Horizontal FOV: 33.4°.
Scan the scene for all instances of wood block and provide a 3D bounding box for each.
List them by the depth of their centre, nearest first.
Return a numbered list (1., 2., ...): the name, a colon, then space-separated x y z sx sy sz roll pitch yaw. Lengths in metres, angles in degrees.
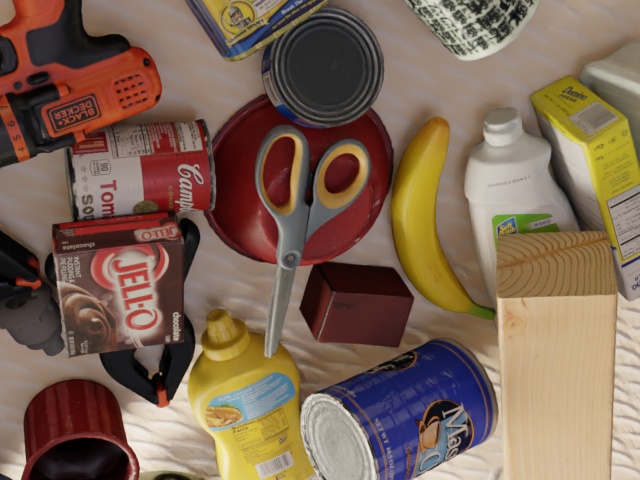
1. wood block: 0.195 0.103 0.886 0.091 0.090 0.206 -2 123 11

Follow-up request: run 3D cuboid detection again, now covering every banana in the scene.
1. banana: 0.093 -0.011 0.889 0.070 0.037 0.198 -14 121 8

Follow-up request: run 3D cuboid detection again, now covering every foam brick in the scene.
1. foam brick: 0.031 0.054 0.904 0.078 0.051 0.053 7 117 -23

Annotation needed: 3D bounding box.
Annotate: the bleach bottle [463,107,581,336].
1. bleach bottle: 0.184 -0.001 0.914 0.102 0.068 0.251 -16 123 3

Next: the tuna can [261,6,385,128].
1. tuna can: 0.001 -0.124 0.774 0.086 0.034 0.086 0 91 -16

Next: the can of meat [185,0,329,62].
1. can of meat: -0.048 -0.184 0.728 0.102 0.057 0.084 -33 127 2

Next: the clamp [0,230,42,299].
1. clamp: -0.302 0.004 0.757 0.209 0.036 0.165 4 134 -23

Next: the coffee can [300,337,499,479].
1. coffee can: 0.069 0.155 0.921 0.140 0.103 0.103 -20 127 -33

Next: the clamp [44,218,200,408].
1. clamp: -0.135 0.059 0.860 0.120 0.039 0.171 -19 127 -1

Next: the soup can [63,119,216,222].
1. soup can: -0.132 -0.050 0.774 0.102 0.068 0.068 -7 122 -14

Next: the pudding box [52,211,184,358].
1. pudding box: -0.146 0.033 0.780 0.090 0.039 0.113 -6 138 -13

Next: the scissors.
1. scissors: -0.005 0.001 0.812 0.096 0.016 0.202 -12 124 -11

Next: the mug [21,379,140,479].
1. mug: -0.193 0.176 0.883 0.093 0.081 0.117 -40 124 7

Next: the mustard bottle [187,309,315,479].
1. mustard bottle: -0.062 0.137 0.919 0.096 0.058 0.191 -21 125 -7

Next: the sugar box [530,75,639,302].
1. sugar box: 0.234 -0.042 0.890 0.048 0.093 0.176 -30 126 0

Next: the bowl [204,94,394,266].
1. bowl: -0.010 -0.037 0.832 0.162 0.055 0.162 -9 123 -14

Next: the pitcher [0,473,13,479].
1. pitcher: -0.346 0.196 0.811 0.242 0.149 0.145 33 99 -35

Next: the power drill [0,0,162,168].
1. power drill: -0.209 -0.139 0.683 0.184 0.057 0.187 -23 123 -17
